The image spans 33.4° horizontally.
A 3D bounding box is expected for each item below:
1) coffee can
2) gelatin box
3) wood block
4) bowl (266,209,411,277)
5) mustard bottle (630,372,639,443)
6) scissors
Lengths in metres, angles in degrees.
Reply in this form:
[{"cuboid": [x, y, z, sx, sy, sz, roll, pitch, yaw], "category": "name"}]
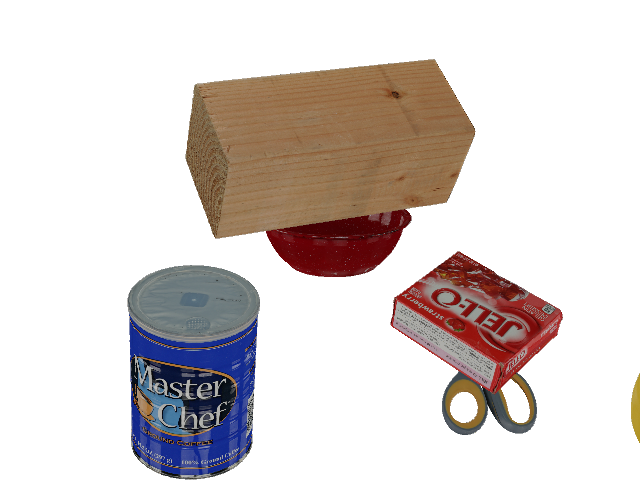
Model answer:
[{"cuboid": [-0.103, 0.105, 0.862, 0.103, 0.140, 0.103, 3, 29, -2], "category": "coffee can"}, {"cuboid": [0.104, 0.052, 0.712, 0.089, 0.030, 0.073, 32, 46, 29], "category": "gelatin box"}, {"cuboid": [0.006, -0.076, 0.858, 0.205, 0.091, 0.090, -9, -36, -20], "category": "wood block"}, {"cuboid": [0.014, -0.001, 1.111, 0.162, 0.055, 0.162, 0, 16, 0], "category": "bowl"}, {"cuboid": [0.219, 0.102, 0.565, 0.096, 0.058, 0.191, -3, 36, 0], "category": "mustard bottle"}, {"cuboid": [0.137, 0.112, 1.044, 0.096, 0.202, 0.016, -22, -39, -12], "category": "scissors"}]
